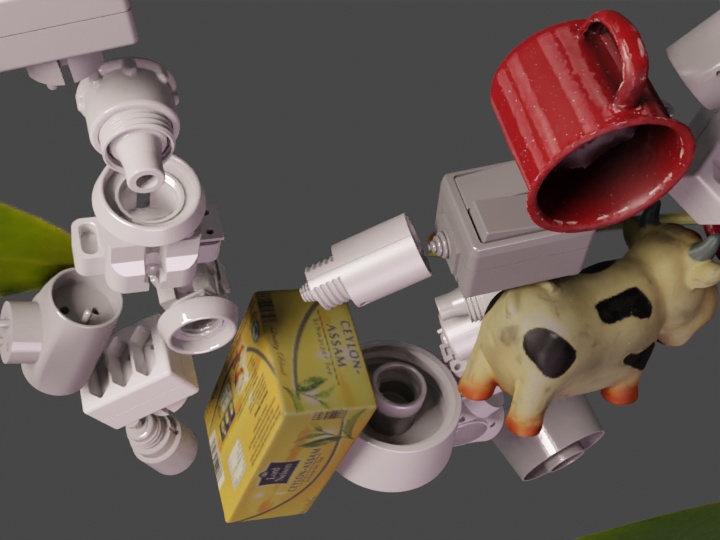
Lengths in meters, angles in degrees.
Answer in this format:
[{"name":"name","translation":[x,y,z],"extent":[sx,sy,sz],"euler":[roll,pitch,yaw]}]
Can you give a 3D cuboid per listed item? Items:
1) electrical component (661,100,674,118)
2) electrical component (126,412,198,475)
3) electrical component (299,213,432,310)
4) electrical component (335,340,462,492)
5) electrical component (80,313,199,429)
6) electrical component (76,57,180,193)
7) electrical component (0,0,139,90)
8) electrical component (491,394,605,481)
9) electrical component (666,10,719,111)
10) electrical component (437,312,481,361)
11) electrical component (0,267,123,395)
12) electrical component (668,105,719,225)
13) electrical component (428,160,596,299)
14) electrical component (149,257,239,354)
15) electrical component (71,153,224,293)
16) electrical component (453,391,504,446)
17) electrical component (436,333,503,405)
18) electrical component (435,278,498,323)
[{"name":"electrical component","translation":[0.163,-0.072,0.654],"extent":[0.040,0.040,0.078],"euler":[1,144,-29]},{"name":"electrical component","translation":[-0.151,0.124,0.798],"extent":[0.040,0.040,0.078],"euler":[-22,148,7]},{"name":"electrical component","translation":[0.000,0.000,0.679],"extent":[0.081,0.043,0.043],"euler":[-24,148,8]},{"name":"electrical component","translation":[0.023,0.101,0.793],"extent":[0.108,0.108,0.060],"euler":[-6,141,-19]},{"name":"electrical component","translation":[-0.139,0.074,0.719],"extent":[0.066,0.047,0.076],"euler":[-25,148,11]},{"name":"electrical component","translation":[-0.106,-0.065,0.505],"extent":[0.048,0.062,0.048],"euler":[-14,149,-9]},{"name":"electrical component","translation":[-0.128,-0.103,0.448],"extent":[0.066,0.047,0.076],"euler":[-14,149,-8]},{"name":"electrical component","translation":[0.178,0.154,1.015],"extent":[0.099,0.064,0.099],"euler":[-26,157,-11]},{"name":"electrical component","translation":[0.225,-0.123,0.603],"extent":[0.077,0.043,0.079],"euler":[-36,144,27]},{"name":"electrical component","translation":[0.094,0.036,0.788],"extent":[0.078,0.040,0.040],"euler":[-25,148,9]},{"name":"electrical component","translation":[-0.189,0.037,0.637],"extent":[0.079,0.044,0.077],"euler":[2,143,-30]},{"name":"electrical component","translation":[0.213,-0.067,0.669],"extent":[0.047,0.077,0.065],"euler":[41,77,-19]},{"name":"electrical component","translation":[0.089,-0.029,0.662],"extent":[0.096,0.061,0.061],"euler":[-12,147,-10]},{"name":"electrical component","translation":[-0.099,0.016,0.642],"extent":[0.048,0.055,0.066],"euler":[-20,149,2]},{"name":"electrical component","translation":[-0.112,-0.027,0.568],"extent":[0.078,0.058,0.057],"euler":[-7,150,-18]},{"name":"electrical component","translation":[0.093,0.109,0.897],"extent":[0.077,0.044,0.079],"euler":[16,134,-43]},{"name":"electrical component","translation":[0.095,0.068,0.836],"extent":[0.081,0.042,0.063],"euler":[-24,147,9]},{"name":"electrical component","translation":[0.084,0.017,0.750],"extent":[0.062,0.043,0.043],"euler":[-20,149,4]}]
